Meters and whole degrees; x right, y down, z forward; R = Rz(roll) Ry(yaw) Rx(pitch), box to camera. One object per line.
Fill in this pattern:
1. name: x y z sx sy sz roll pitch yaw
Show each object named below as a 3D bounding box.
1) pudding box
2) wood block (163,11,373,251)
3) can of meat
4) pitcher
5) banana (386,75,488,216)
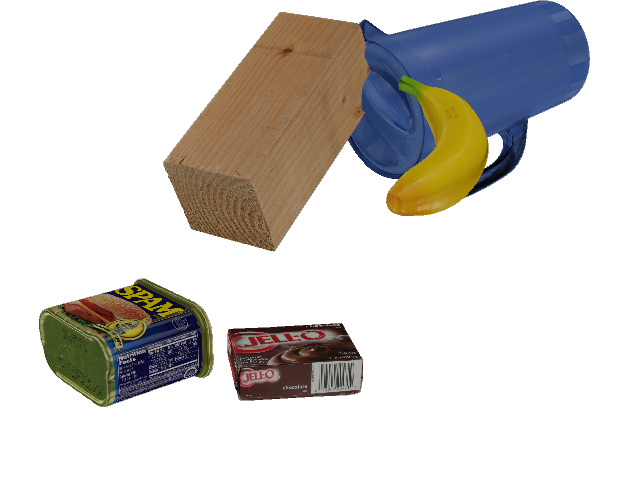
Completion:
1. pudding box: -0.025 0.108 0.969 0.113 0.039 0.090 0 17 -11
2. wood block: -0.039 -0.102 0.951 0.091 0.205 0.090 15 -36 26
3. can of meat: -0.140 0.072 0.760 0.083 0.057 0.102 -16 24 -38
4. pitcher: 0.148 -0.147 1.042 0.242 0.149 0.145 -22 45 -29
5. banana: 0.085 -0.063 0.755 0.069 0.037 0.197 5 30 3
